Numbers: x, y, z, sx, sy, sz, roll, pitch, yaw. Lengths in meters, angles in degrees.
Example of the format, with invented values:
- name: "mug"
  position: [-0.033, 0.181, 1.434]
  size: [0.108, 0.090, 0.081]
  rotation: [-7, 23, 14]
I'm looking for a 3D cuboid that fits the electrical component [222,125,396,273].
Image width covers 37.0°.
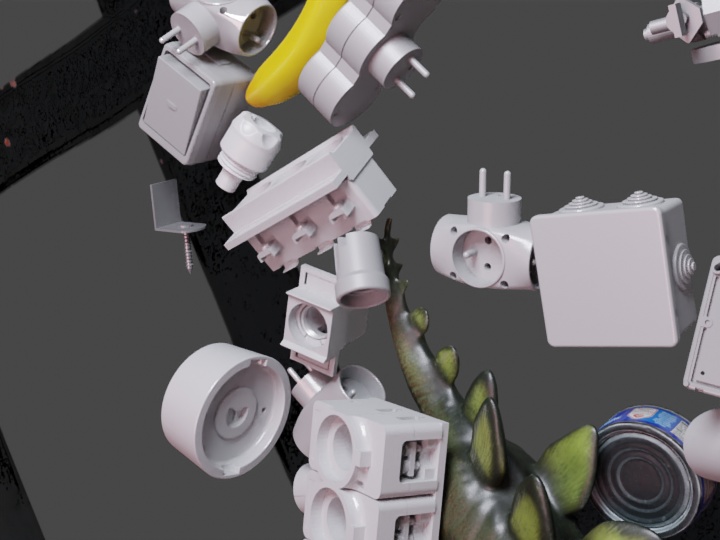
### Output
- name: "electrical component"
  position: [-0.037, -0.050, 0.817]
  size: [0.121, 0.078, 0.063]
  rotation: [-26, 109, 39]

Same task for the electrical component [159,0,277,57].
- name: "electrical component"
  position: [-0.118, -0.192, 0.828]
  size: [0.077, 0.079, 0.044]
  rotation: [35, 151, 24]

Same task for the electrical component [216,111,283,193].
- name: "electrical component"
  position: [-0.092, -0.091, 0.855]
  size: [0.043, 0.043, 0.062]
  rotation: [42, 112, 19]

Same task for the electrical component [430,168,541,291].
- name: "electrical component"
  position: [0.092, -0.030, 0.741]
  size: [0.077, 0.044, 0.079]
  rotation: [10, 109, 34]

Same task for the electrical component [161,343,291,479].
- name: "electrical component"
  position: [-0.117, 0.113, 0.904]
  size: [0.060, 0.108, 0.108]
  rotation: [21, 115, 37]

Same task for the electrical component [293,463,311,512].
- name: "electrical component"
  position: [-0.010, 0.178, 0.882]
  size: [0.081, 0.043, 0.043]
  rotation: [-11, 97, 38]

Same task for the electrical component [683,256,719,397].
- name: "electrical component"
  position: [0.240, 0.032, 0.638]
  size: [0.062, 0.061, 0.096]
  rotation: [14, 92, 33]

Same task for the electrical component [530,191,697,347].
- name: "electrical component"
  position: [0.165, 0.001, 0.693]
  size: [0.100, 0.048, 0.099]
  rotation: [-3, 102, 37]

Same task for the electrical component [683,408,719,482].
- name: "electrical component"
  position: [0.252, 0.117, 0.657]
  size: [0.079, 0.077, 0.043]
  rotation: [23, 81, -11]

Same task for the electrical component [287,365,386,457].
- name: "electrical component"
  position: [-0.029, 0.103, 0.872]
  size: [0.079, 0.043, 0.077]
  rotation: [48, 126, 15]

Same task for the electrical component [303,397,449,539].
- name: "electrical component"
  position: [0.004, 0.171, 0.744]
  size: [0.089, 0.062, 0.150]
  rotation: [10, 96, 56]

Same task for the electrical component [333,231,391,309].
- name: "electrical component"
  position: [0.000, 0.000, 0.783]
  size: [0.040, 0.040, 0.046]
  rotation: [-28, 59, 39]

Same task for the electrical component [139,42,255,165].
- name: "electrical component"
  position: [-0.135, -0.130, 0.869]
  size: [0.062, 0.061, 0.096]
  rotation: [40, 124, 21]

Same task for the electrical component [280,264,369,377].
- name: "electrical component"
  position: [-0.025, 0.035, 0.835]
  size: [0.042, 0.064, 0.081]
  rotation: [21, 116, 26]

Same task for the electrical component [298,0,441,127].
- name: "electrical component"
  position: [0.018, -0.152, 0.753]
  size: [0.073, 0.052, 0.138]
  rotation: [47, 126, 15]
